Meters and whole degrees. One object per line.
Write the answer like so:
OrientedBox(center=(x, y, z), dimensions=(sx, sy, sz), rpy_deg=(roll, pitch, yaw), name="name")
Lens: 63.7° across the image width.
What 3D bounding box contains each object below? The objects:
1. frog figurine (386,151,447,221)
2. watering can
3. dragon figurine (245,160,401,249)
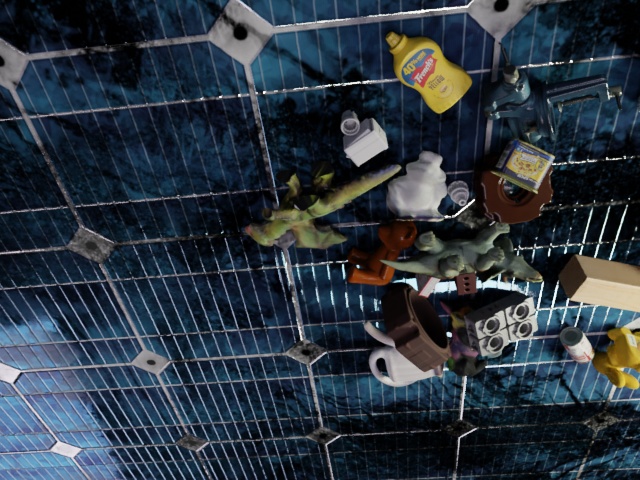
OrientedBox(center=(0.223, -0.124, 1.181), dimensions=(0.137, 0.123, 0.159), rpy_deg=(3, 93, 8), name="frog figurine")
OrientedBox(center=(0.250, 0.336, 1.523), dimensions=(0.224, 0.106, 0.340), rpy_deg=(-11, 133, 8), name="watering can")
OrientedBox(center=(0.004, -0.062, 1.236), dimensions=(0.409, 0.125, 0.238), rpy_deg=(-9, 146, 10), name="dragon figurine")
